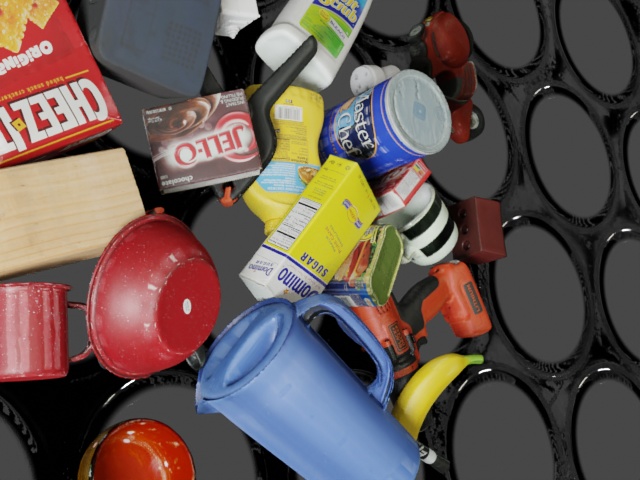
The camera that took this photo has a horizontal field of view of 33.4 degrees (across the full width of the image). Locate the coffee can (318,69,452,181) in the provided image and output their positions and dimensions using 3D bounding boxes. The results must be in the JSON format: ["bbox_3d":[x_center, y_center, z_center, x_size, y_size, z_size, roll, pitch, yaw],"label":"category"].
[{"bbox_3d":[0.072,-0.132,1.278,0.102,0.141,0.103,14,67,-37],"label":"coffee can"}]

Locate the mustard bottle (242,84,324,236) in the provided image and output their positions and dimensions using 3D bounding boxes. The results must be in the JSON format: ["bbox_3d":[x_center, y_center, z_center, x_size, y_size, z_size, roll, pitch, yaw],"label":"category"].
[{"bbox_3d":[-0.043,-0.079,1.215,0.096,0.058,0.191,5,73,-20],"label":"mustard bottle"}]

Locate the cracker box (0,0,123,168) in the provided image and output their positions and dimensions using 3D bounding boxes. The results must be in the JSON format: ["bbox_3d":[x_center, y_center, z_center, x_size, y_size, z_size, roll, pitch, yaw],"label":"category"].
[{"bbox_3d":[-0.307,-0.176,1.013,0.163,0.072,0.213,-30,97,-42],"label":"cracker box"}]

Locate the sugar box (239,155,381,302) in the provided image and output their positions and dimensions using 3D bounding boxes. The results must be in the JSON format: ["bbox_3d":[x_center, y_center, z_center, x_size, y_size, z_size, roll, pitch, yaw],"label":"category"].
[{"bbox_3d":[-0.007,0.002,1.171,0.176,0.048,0.093,-56,143,-19],"label":"sugar box"}]

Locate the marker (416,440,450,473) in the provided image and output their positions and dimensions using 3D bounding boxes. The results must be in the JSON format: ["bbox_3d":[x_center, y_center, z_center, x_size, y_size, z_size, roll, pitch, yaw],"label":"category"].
[{"bbox_3d":[0.112,0.246,1.271,0.121,0.020,0.020,36,55,-27],"label":"marker"}]

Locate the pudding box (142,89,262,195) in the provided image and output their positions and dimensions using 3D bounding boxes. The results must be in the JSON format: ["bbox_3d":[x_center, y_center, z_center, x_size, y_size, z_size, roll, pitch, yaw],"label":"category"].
[{"bbox_3d":[-0.124,-0.103,1.133,0.113,0.039,0.090,-13,82,-4],"label":"pudding box"}]

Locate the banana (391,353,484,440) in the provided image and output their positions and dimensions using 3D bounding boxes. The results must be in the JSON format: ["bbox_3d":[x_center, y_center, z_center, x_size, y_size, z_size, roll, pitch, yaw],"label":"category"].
[{"bbox_3d":[0.114,0.205,1.223,0.069,0.037,0.198,31,92,-10],"label":"banana"}]

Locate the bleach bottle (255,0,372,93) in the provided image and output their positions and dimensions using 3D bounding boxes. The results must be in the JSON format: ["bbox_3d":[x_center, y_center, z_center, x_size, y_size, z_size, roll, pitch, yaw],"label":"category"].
[{"bbox_3d":[0.011,-0.298,1.335,0.102,0.068,0.250,42,50,-23],"label":"bleach bottle"}]

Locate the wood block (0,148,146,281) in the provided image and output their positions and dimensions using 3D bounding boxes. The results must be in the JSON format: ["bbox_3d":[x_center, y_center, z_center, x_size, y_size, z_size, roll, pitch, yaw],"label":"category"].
[{"bbox_3d":[-0.273,-0.016,0.978,0.205,0.091,0.090,-16,87,-43],"label":"wood block"}]

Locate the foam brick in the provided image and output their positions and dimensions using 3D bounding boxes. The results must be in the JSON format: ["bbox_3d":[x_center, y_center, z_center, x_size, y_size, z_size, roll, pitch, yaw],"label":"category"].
[{"bbox_3d":[0.208,-0.011,1.416,0.051,0.053,0.078,8,70,-39],"label":"foam brick"}]

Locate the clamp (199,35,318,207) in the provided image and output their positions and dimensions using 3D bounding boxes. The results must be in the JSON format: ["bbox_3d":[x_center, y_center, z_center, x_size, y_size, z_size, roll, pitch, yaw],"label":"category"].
[{"bbox_3d":[-0.102,-0.143,1.179,0.164,0.036,0.210,12,80,1],"label":"clamp"}]

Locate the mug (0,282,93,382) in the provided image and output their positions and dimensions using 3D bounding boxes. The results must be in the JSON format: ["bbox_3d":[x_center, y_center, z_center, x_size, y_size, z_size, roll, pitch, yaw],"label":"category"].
[{"bbox_3d":[-0.257,0.084,0.959,0.117,0.093,0.081,1,80,-32],"label":"mug"}]

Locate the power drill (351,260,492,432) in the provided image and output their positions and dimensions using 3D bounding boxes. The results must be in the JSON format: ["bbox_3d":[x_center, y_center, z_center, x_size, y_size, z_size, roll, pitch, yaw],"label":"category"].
[{"bbox_3d":[0.131,0.118,1.304,0.187,0.058,0.184,-27,98,-43],"label":"power drill"}]

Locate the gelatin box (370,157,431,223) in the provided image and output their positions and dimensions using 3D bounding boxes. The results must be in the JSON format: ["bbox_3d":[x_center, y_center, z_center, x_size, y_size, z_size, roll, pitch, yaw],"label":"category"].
[{"bbox_3d":[0.083,-0.058,1.298,0.030,0.089,0.073,51,50,-13],"label":"gelatin box"}]

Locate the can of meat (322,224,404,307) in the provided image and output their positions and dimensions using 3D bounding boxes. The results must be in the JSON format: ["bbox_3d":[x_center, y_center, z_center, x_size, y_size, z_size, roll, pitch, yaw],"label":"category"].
[{"bbox_3d":[0.041,0.030,1.227,0.057,0.084,0.102,54,45,-43],"label":"can of meat"}]

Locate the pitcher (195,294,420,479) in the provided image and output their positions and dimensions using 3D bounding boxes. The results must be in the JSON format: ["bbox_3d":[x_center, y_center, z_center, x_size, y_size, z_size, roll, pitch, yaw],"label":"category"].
[{"bbox_3d":[0.003,0.176,1.120,0.242,0.149,0.145,45,52,-24],"label":"pitcher"}]

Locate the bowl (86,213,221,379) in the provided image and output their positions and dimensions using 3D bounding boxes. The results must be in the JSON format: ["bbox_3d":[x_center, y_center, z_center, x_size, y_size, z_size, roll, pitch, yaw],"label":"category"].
[{"bbox_3d":[-0.143,0.058,1.006,0.161,0.055,0.162,-20,115,-52],"label":"bowl"}]

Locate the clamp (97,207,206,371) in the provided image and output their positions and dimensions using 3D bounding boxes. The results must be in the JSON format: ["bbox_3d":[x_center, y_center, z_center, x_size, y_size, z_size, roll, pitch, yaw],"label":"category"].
[{"bbox_3d":[-0.176,0.053,1.074,0.120,0.039,0.171,-4,81,-46],"label":"clamp"}]
